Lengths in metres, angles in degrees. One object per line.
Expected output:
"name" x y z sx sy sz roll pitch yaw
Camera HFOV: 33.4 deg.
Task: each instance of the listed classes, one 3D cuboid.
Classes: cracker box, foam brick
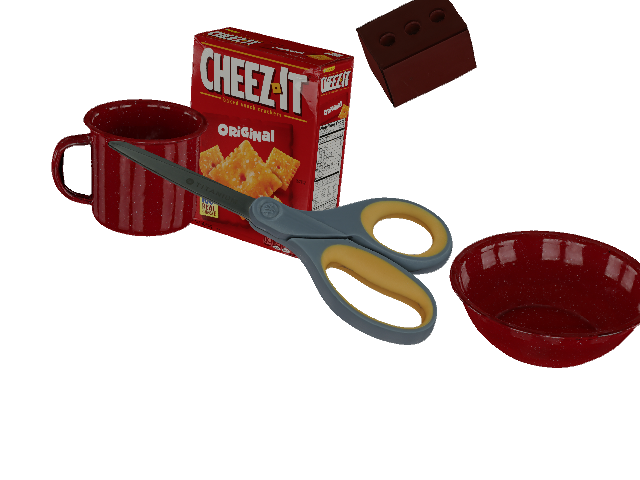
"cracker box" -0.060 -0.103 1.134 0.164 0.214 0.072 19 26 28
"foam brick" 0.078 -0.155 0.859 0.078 0.053 0.051 -27 -35 0

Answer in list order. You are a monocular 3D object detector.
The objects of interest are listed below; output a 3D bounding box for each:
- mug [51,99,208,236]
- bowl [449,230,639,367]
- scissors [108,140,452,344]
"mug" -0.146 -0.054 0.817 0.117 0.081 0.093 -4 27 -19
"bowl" 0.182 0.053 0.850 0.162 0.055 0.162 0 29 0
"scissors" -0.011 -0.020 0.588 0.096 0.202 0.016 -43 -16 -34
